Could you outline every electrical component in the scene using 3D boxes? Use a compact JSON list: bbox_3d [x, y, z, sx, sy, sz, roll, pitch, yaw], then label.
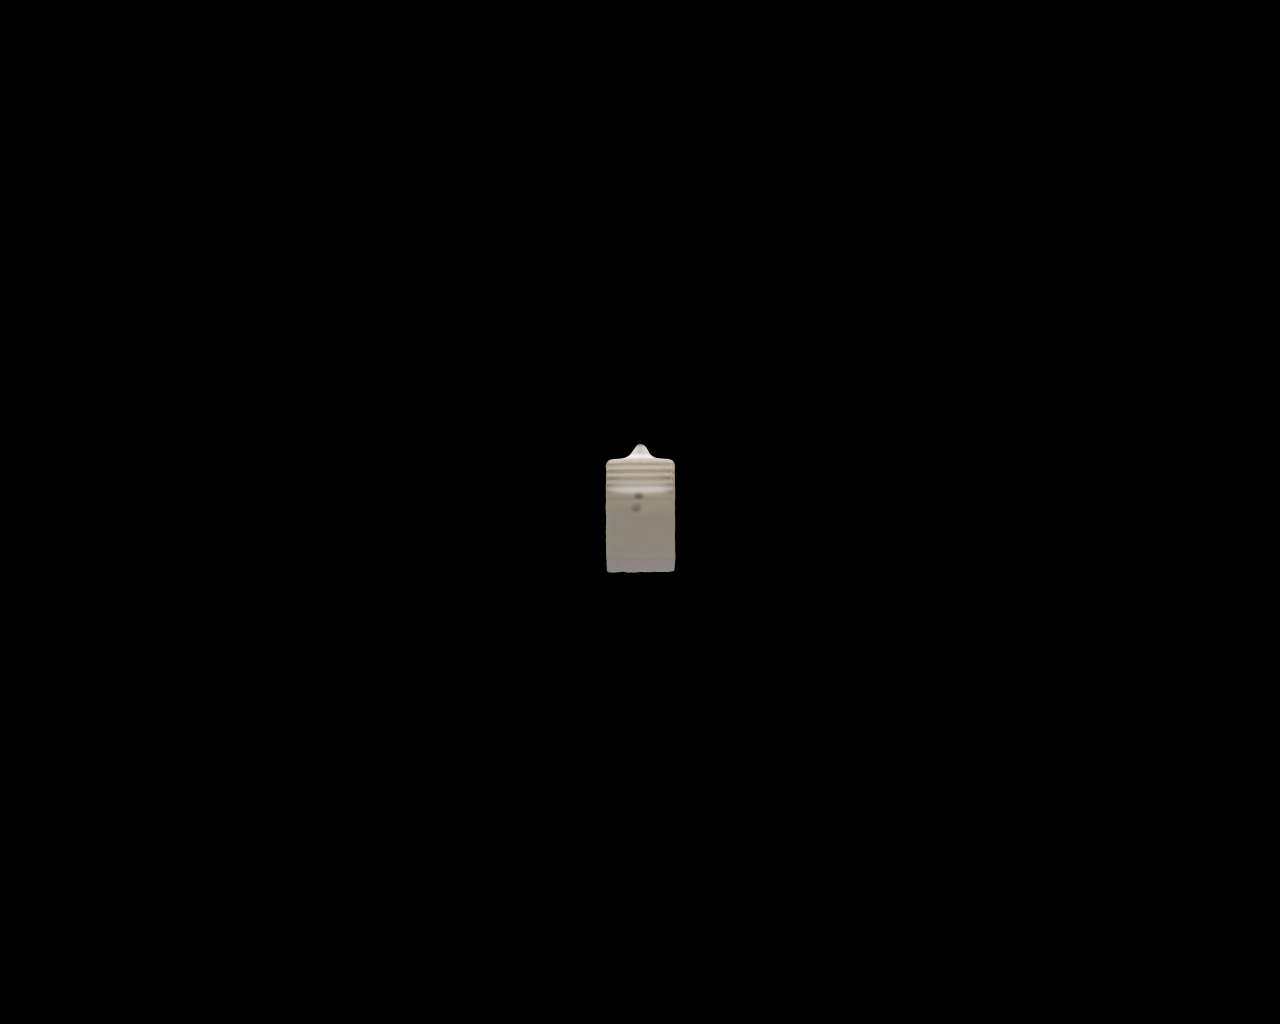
[{"bbox_3d":[0.001,-0.003,0.650,0.043,0.081,0.043,0,-2,0],"label":"electrical component"}]
